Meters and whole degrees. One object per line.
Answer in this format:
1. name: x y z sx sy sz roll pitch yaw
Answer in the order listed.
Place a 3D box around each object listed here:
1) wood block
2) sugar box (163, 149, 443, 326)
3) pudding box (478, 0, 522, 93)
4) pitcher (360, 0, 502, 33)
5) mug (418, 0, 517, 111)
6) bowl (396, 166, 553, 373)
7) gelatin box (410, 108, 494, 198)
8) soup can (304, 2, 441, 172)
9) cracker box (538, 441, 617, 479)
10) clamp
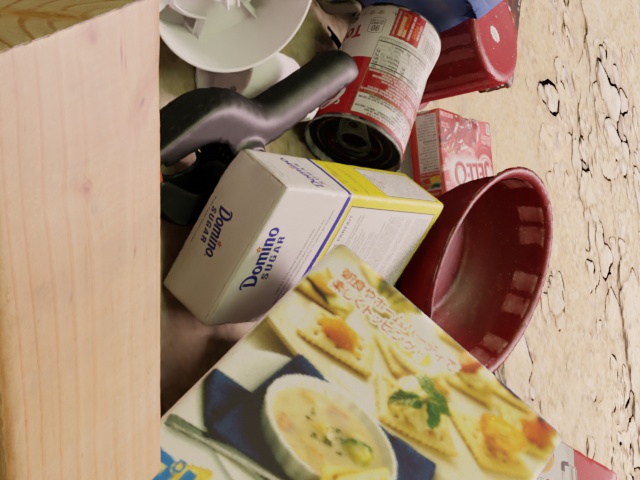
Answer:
1. wood block: -0.118 0.013 0.383 0.090 0.091 0.206 -41 142 -52
2. sugar box: -0.004 0.000 0.632 0.175 0.048 0.093 6 121 -55
3. pudding box: 0.140 -0.200 0.939 0.090 0.039 0.113 36 54 -46
4. pitcher: 0.034 -0.253 0.705 0.242 0.149 0.145 43 60 -39
5. mug: 0.100 -0.165 0.832 0.093 0.082 0.117 -1 84 -56
6. bowl: 0.102 0.021 0.759 0.161 0.055 0.162 -26 126 -43
7. gelatin box: 0.104 -0.058 0.820 0.089 0.030 0.073 5 79 -54
8. soup can: 0.038 -0.102 0.724 0.068 0.069 0.102 47 54 -41
9. cracker box: 0.059 0.168 0.621 0.213 0.072 0.164 30 52 -12
10. clamp: -0.048 -0.040 0.603 0.171 0.039 0.120 -20 128 -42
